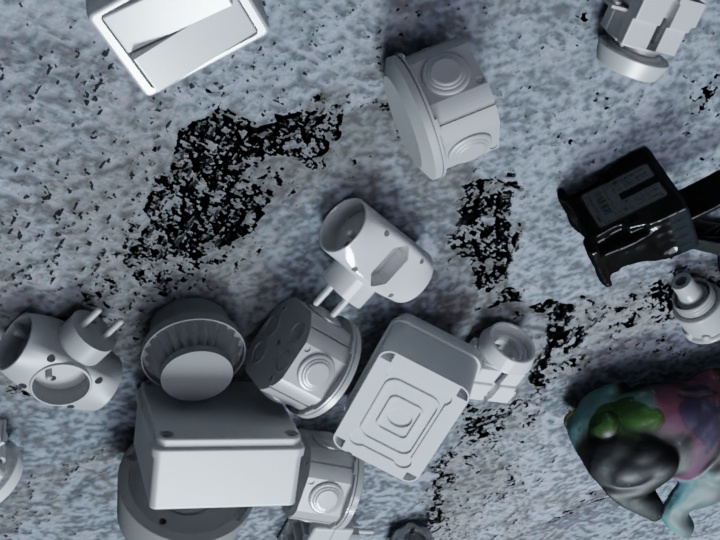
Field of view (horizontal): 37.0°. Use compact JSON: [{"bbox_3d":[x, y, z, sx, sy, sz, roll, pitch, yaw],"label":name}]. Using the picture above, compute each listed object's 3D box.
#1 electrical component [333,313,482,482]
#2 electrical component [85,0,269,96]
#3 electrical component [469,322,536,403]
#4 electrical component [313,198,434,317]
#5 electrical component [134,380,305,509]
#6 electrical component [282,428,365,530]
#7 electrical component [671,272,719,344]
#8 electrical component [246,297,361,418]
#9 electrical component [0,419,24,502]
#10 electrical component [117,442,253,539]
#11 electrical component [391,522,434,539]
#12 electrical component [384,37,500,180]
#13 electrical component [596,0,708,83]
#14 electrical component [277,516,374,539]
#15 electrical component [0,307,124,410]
[{"bbox_3d":[0.037,0.099,0.840,0.078,0.057,0.113,27,124,0],"label":"electrical component"},{"bbox_3d":[-0.094,-0.148,0.588,0.096,0.061,0.061,-26,134,8],"label":"electrical component"},{"bbox_3d":[0.110,0.074,0.868,0.066,0.048,0.055,10,135,-25],"label":"electrical component"},{"bbox_3d":[0.000,0.000,0.759,0.079,0.043,0.077,-48,129,7],"label":"electrical component"},{"bbox_3d":[-0.108,0.127,0.800,0.109,0.108,0.056,3,107,-19],"label":"electrical component"},{"bbox_3d":[-0.032,0.171,0.890,0.051,0.080,0.080,14,126,-20],"label":"electrical component"},{"bbox_3d":[0.275,0.027,0.875,0.048,0.048,0.062,-35,124,15],"label":"electrical component"},{"bbox_3d":[-0.041,0.063,0.788,0.051,0.080,0.080,32,116,-31],"label":"electrical component"},{"bbox_3d":[-0.289,0.142,0.798,0.078,0.058,0.057,-29,130,11],"label":"electrical component"},{"bbox_3d":[-0.140,0.182,0.850,0.108,0.108,0.060,3,136,-19],"label":"electrical component"},{"bbox_3d":[0.047,0.276,1.035,0.043,0.043,0.062,-2,133,-16],"label":"electrical component"},{"bbox_3d":[0.050,-0.100,0.665,0.051,0.080,0.080,-22,134,-4],"label":"electrical component"},{"bbox_3d":[0.180,-0.153,0.680,0.066,0.048,0.055,7,121,-23],"label":"electrical component"},{"bbox_3d":[-0.025,0.242,0.978,0.076,0.047,0.083,8,128,-24],"label":"electrical component"},{"bbox_3d":[-0.199,0.055,0.754,0.079,0.044,0.077,-41,130,20],"label":"electrical component"}]
